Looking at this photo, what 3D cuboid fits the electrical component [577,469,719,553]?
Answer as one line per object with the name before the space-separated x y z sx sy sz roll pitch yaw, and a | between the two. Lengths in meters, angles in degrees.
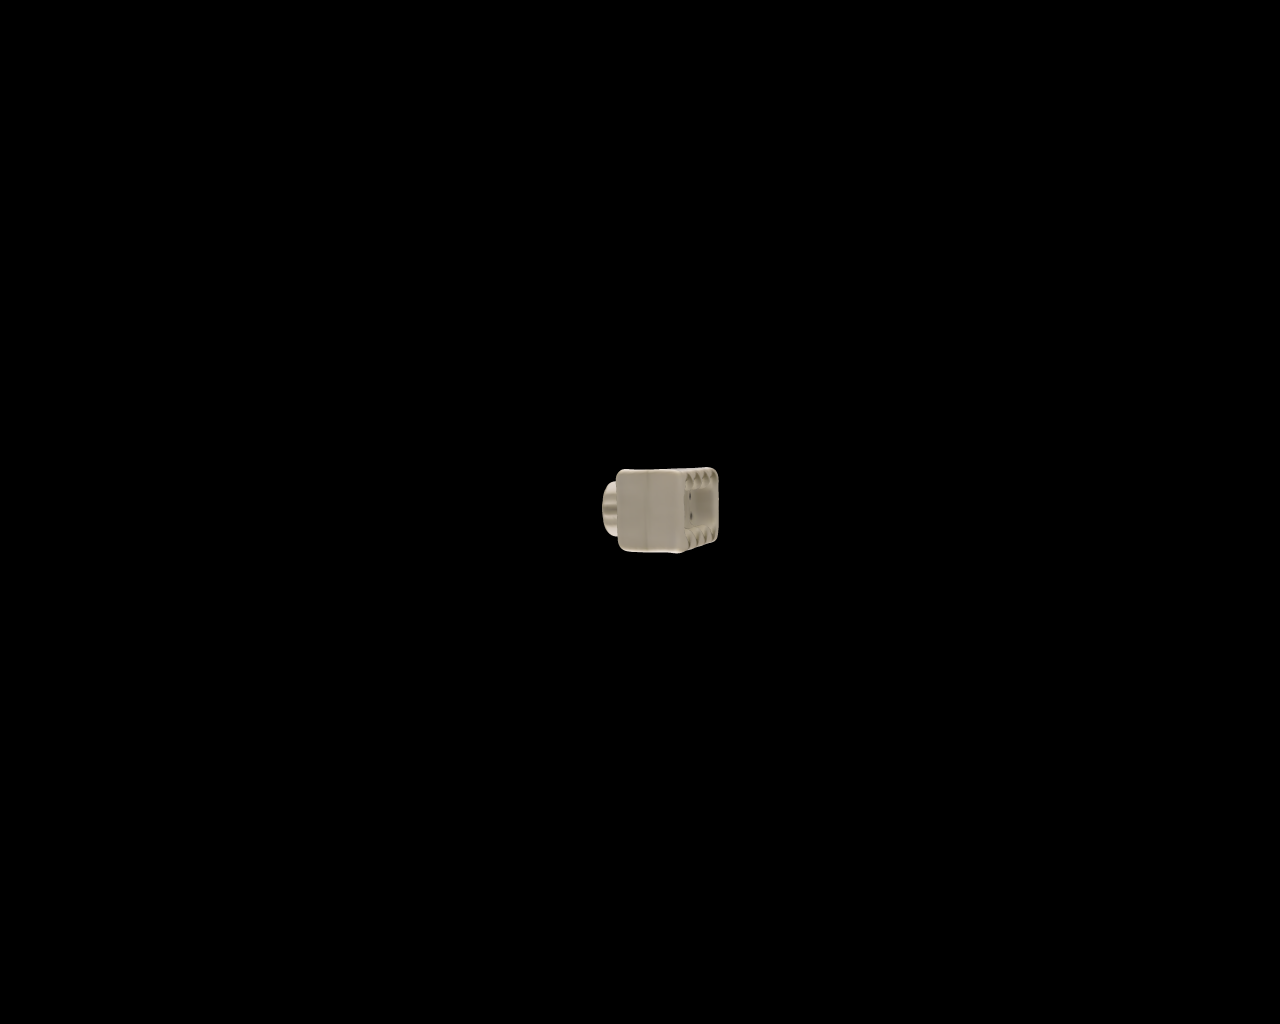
electrical component | 0.001 -0.003 0.650 0.076 0.047 0.083 1 3 20
